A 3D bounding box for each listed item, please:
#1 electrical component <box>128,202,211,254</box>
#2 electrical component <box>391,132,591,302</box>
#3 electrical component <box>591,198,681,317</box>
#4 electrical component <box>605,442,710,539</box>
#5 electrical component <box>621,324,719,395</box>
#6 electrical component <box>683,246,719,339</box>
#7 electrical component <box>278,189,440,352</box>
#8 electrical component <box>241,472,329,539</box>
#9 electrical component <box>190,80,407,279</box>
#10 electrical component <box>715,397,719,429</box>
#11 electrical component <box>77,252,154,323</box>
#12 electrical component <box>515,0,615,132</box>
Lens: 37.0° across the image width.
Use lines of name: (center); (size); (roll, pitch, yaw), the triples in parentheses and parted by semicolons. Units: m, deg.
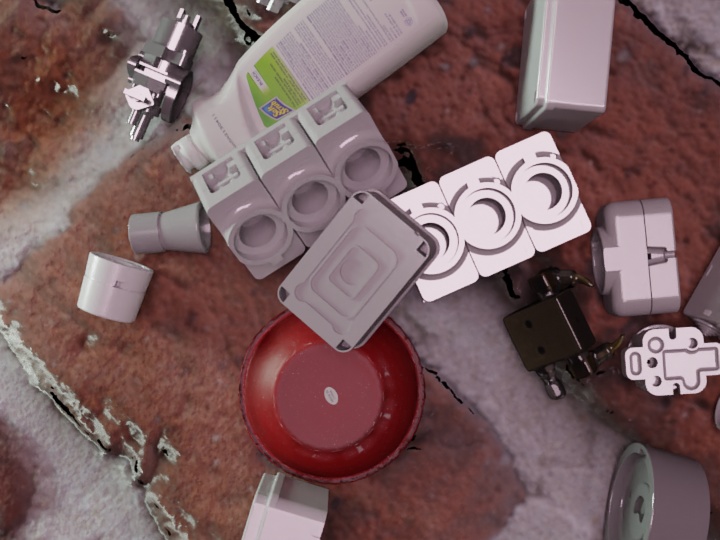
electrical component: (-0.164, -0.033, 0.917); (0.065, 0.044, 0.044); (-5, 88, 6)
electrical component: (0.104, -0.043, 0.898); (0.150, 0.062, 0.089); (-24, 88, 1)
electrical component: (0.228, -0.010, 0.898); (0.059, 0.053, 0.095); (-5, 88, 1)
electrical component: (0.245, 0.198, 0.867); (0.060, 0.108, 0.108); (11, 89, -4)
electrical component: (0.254, 0.074, 0.893); (0.078, 0.057, 0.058); (-4, 88, 1)
electrical component: (0.318, 0.015, 0.873); (0.048, 0.100, 0.099); (30, 89, -10)
electrical component: (0.000, 0.000, 0.845); (0.078, 0.057, 0.113); (40, 100, 7)
electrical component: (-0.064, 0.213, 0.870); (0.057, 0.113, 0.078); (17, 89, -1)
electrical component: (-0.048, -0.070, 0.882); (0.150, 0.061, 0.089); (-32, 132, 1)
electrical component: (0.331, 0.122, 0.896); (0.055, 0.048, 0.066); (19, 89, -5)
electrical component: (-0.208, 0.015, 0.910); (0.055, 0.055, 0.047); (18, 93, 2)
electrical component: (0.167, -0.174, 0.878); (0.056, 0.108, 0.108); (5, 88, -1)
